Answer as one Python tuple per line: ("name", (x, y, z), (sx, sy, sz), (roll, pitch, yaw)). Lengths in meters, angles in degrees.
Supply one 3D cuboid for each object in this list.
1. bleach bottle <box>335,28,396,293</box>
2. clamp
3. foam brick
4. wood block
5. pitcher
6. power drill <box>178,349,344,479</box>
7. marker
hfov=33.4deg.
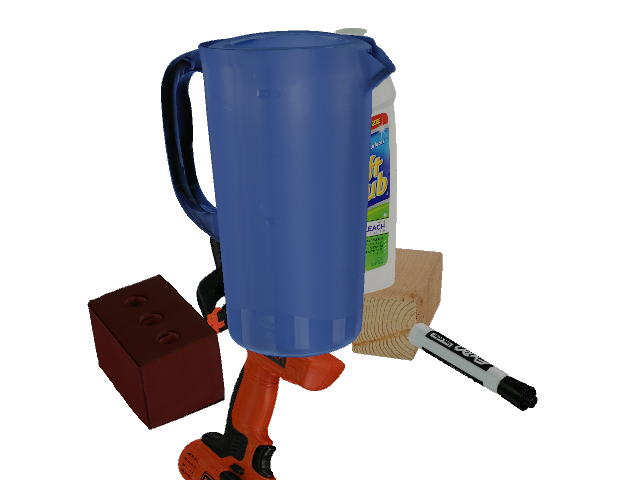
("bleach bottle", (0.023, -0.073, 1.013), (0.102, 0.251, 0.068), (-10, 23, -21))
("clamp", (-0.086, 0.045, 1.250), (0.120, 0.039, 0.171), (-2, 40, 12))
("foam brick", (-0.101, 0.067, 0.654), (0.052, 0.051, 0.078), (-21, 37, -28))
("wood block", (0.115, 0.088, 1.555), (0.091, 0.090, 0.205), (6, 20, 15))
("pitcher", (-0.033, -0.040, 0.829), (0.144, 0.243, 0.149), (-8, 17, -24))
("power drill", (-0.046, 0.182, 0.984), (0.057, 0.188, 0.185), (14, 11, -47))
("marker", (0.114, 0.095, 0.803), (0.020, 0.020, 0.121), (0, 21, -42))
